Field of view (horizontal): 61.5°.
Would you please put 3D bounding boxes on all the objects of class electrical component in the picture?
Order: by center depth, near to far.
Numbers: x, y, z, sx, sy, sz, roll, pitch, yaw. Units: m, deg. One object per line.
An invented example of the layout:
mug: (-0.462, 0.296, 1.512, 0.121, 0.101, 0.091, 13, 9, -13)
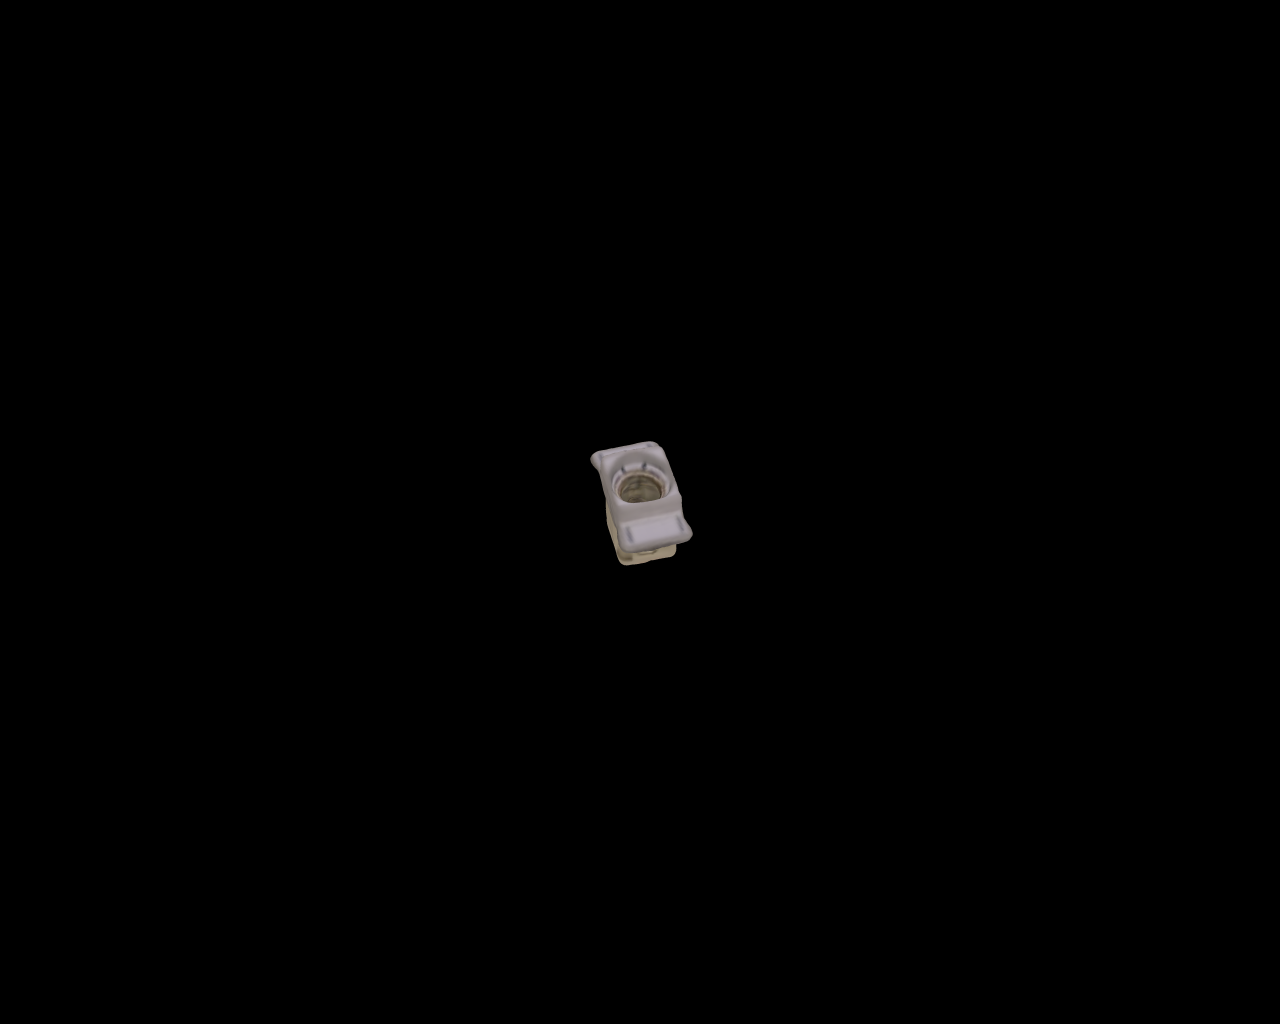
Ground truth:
electrical component: (0.001, -0.003, 0.650, 0.042, 0.081, 0.063, -11, -39, -9)
